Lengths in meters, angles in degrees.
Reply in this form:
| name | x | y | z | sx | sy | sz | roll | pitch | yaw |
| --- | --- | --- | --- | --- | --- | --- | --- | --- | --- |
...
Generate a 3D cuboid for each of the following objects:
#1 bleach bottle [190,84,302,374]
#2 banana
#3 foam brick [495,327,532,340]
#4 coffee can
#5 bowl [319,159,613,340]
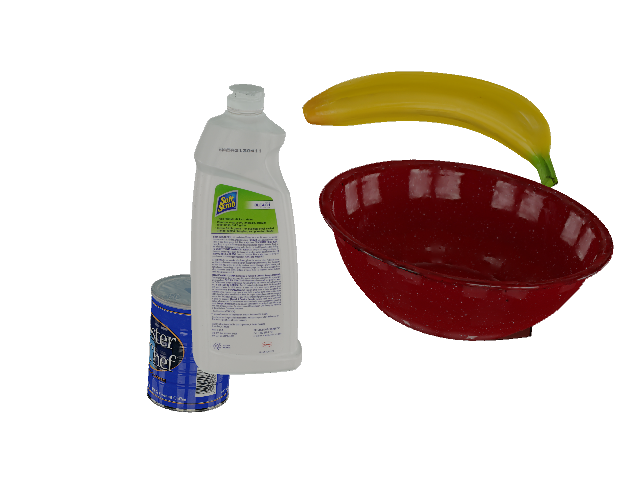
| name | x | y | z | sx | sy | sz | roll | pitch | yaw |
| --- | --- | --- | --- | --- | --- | --- | --- | --- | --- |
| bleach bottle | -0.061 | -0.009 | 0.926 | 0.102 | 0.251 | 0.068 | -1 | 21 | -14 |
| banana | 0.087 | -0.095 | 0.792 | 0.198 | 0.069 | 0.037 | 16 | -37 | 17 |
| foam brick | 0.162 | 0.046 | 0.979 | 0.051 | 0.078 | 0.053 | -6 | 19 | -23 |
| coffee can | -0.158 | 0.124 | 1.306 | 0.103 | 0.140 | 0.103 | 5 | 18 | -2 |
| bowl | 0.076 | 0.010 | 0.595 | 0.162 | 0.055 | 0.162 | 6 | 25 | -3 |
